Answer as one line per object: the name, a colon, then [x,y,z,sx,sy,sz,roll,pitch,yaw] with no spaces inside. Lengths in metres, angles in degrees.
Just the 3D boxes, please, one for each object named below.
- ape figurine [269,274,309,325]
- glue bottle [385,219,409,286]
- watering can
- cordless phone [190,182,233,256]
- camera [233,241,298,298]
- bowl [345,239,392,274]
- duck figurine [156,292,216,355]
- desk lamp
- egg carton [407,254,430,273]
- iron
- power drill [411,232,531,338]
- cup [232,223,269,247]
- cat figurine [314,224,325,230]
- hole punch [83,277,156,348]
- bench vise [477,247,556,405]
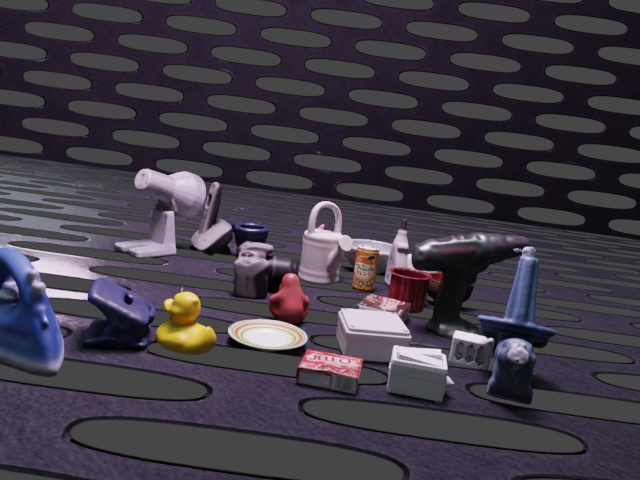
ape figurine: [-0.056,0.107,1.074,0.078,0.092,0.076,7,11,-5]
glue bottle: [0.197,0.033,1.417,0.037,0.173,0.078,5,11,-11]
watering can: [0.014,0.005,1.382,0.172,0.194,0.101,14,13,32]
cordless phone: [-0.282,-0.057,1.524,0.094,0.185,0.147,1,13,-30]
camera: [-0.116,0.062,1.243,0.137,0.101,0.143,6,11,-6]
bowl: [0.139,0.050,1.553,0.167,0.075,0.167,7,11,-1]
duck figurine: [-0.206,0.125,0.892,0.104,0.086,0.078,14,12,29]
desk lamp: [-0.397,-0.072,1.447,0.117,0.213,0.204,14,13,32]
egg carton: [0.269,0.079,1.506,0.151,0.069,0.107,-3,15,-43]
iron: [-0.429,0.082,0.813,0.257,0.141,0.119,17,14,40]
power drill: [0.286,0.083,1.124,0.230,0.208,0.075,6,11,-7]
cup: [-0.193,0.006,1.499,0.117,0.095,0.092,16,14,38]
cat figurine: [-0.009,0.017,1.507,0.067,0.118,0.127,6,11,-8]
hole punch: [-0.308,0.110,0.890,0.101,0.091,0.108,5,11,-14]
bench vise: [0.318,0.128,0.883,0.121,0.220,0.207,7,11,-3]
